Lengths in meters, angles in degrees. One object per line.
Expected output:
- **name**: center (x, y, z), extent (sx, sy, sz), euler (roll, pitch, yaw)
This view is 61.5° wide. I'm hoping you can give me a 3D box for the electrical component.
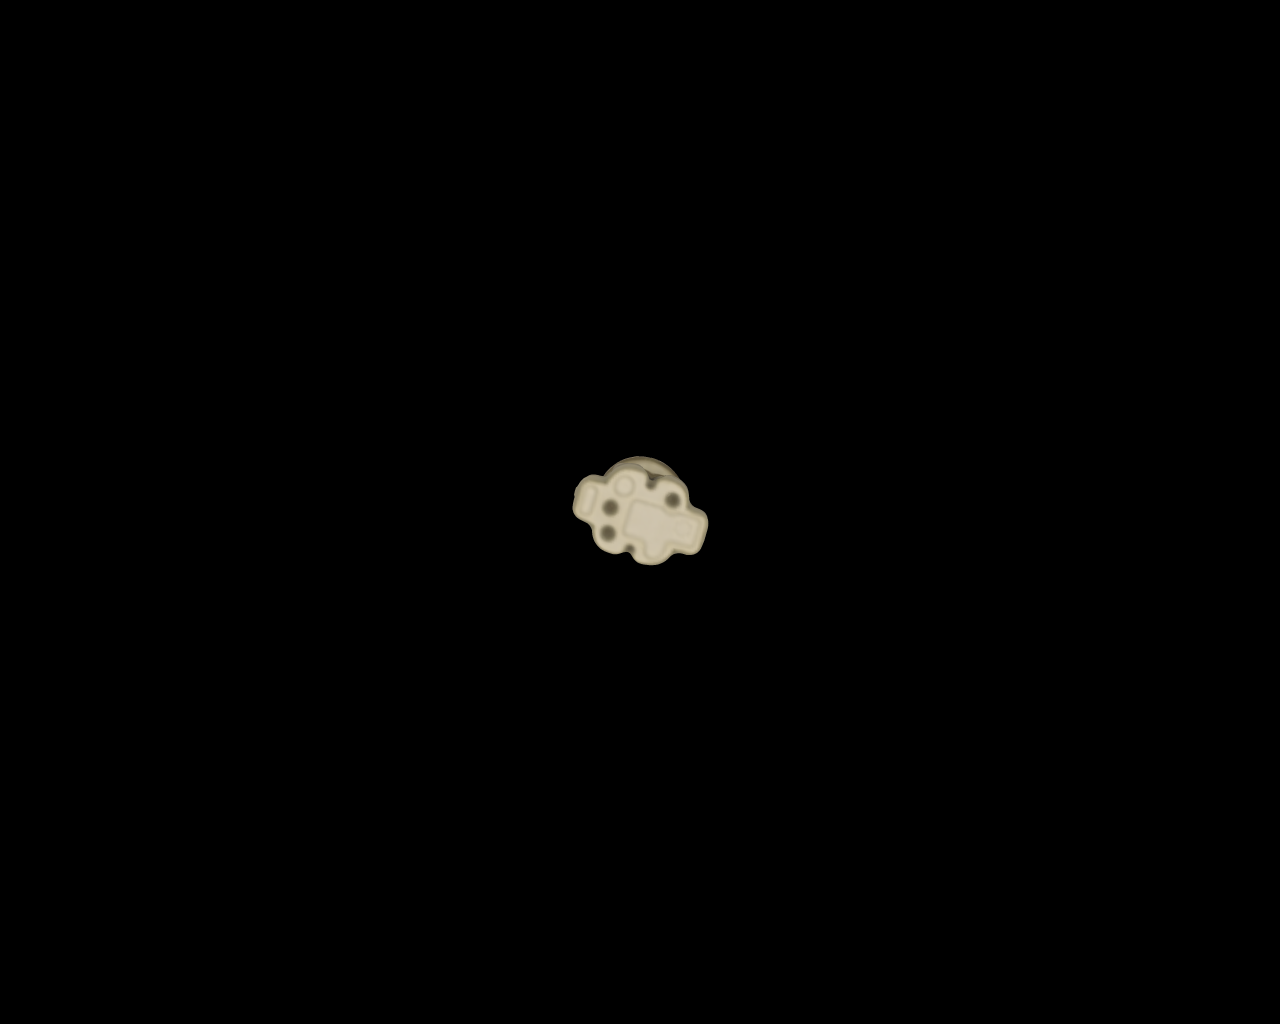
- **electrical component**: center (0.001, -0.003, 0.650), extent (0.078, 0.058, 0.057), euler (18, 11, -4)
